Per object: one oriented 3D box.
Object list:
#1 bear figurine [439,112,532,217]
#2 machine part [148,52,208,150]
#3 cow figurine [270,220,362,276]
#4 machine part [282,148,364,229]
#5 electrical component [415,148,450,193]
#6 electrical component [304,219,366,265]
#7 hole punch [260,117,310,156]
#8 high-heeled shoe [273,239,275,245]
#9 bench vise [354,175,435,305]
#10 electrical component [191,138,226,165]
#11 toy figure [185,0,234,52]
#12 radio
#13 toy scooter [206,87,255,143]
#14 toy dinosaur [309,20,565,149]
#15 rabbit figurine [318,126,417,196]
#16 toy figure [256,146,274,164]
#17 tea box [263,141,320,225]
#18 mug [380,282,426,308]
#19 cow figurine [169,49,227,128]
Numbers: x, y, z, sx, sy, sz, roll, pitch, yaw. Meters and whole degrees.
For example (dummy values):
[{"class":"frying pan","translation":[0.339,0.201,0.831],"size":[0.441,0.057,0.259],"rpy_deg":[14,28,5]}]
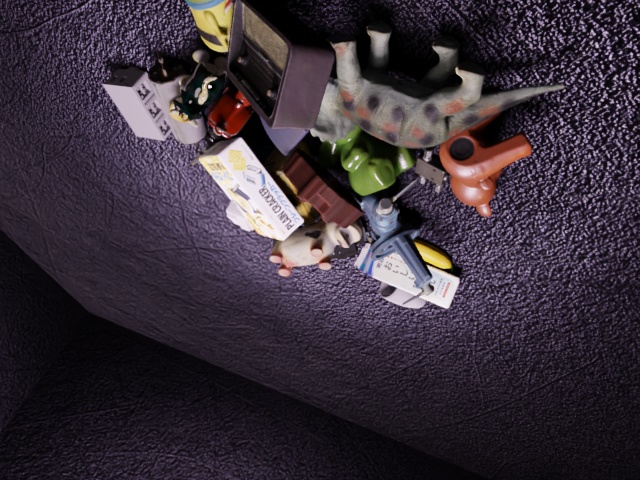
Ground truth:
[{"class":"bear figurine","translation":[0.268,-0.123,0.877],"size":[0.132,0.120,0.195],"rpy_deg":[-36,153,15]},{"class":"machine part","translation":[-0.294,-0.285,1.122],"size":[0.079,0.079,0.243],"rpy_deg":[17,150,20]},{"class":"cow figurine","translation":[-0.002,-0.003,1.130],"size":[0.195,0.127,0.085],"rpy_deg":[-13,137,23]},{"class":"machine part","translation":[0.004,-0.096,1.028],"size":[0.179,0.056,0.179],"rpy_deg":[42,-167,-12]},{"class":"electrical component","translation":[0.207,-0.128,0.979],"size":[0.063,0.021,0.094],"rpy_deg":[33,153,22]},{"class":"electrical component","translation":[0.038,-0.006,1.242],"size":[0.134,0.058,0.114],"rpy_deg":[-19,147,0]},{"class":"hole punch","translation":[-0.060,-0.232,0.994],"size":[0.116,0.092,0.142],"rpy_deg":[38,154,-9]},{"class":"high-heeled shoe","translation":[-0.030,0.013,1.414],"size":[0.145,0.086,0.249],"rpy_deg":[6,179,-22]},{"class":"bench vise","translation":[0.163,0.003,1.097],"size":[0.241,0.129,0.223],"rpy_deg":[59,165,16]},{"class":"electrical component","translation":[-0.247,-0.199,1.207],"size":[0.045,0.102,0.078],"rpy_deg":[34,125,-13]},{"class":"toy figure","translation":[-0.175,-0.384,0.855],"size":[0.089,0.082,0.180],"rpy_deg":[33,165,34]},{"class":"radio","translation":[-0.069,-0.264,0.796],"size":[0.230,0.073,0.131],"rpy_deg":[56,139,44]},{"class":"toy scooter","translation":[-0.176,-0.237,1.036],"size":[0.075,0.135,0.184],"rpy_deg":[36,152,-17]},{"class":"toy dinosaur","translation":[0.122,-0.203,0.800],"size":[0.405,0.131,0.192],"rpy_deg":[24,140,17]},{"class":"rabbit figurine","translation":[0.070,-0.177,0.976],"size":[0.170,0.121,0.159],"rpy_deg":[57,151,-12]},{"class":"toy figure","translation":[-0.096,-0.142,1.202],"size":[0.058,0.064,0.154],"rpy_deg":[-19,135,7]},{"class":"tea box","translation":[-0.050,-0.121,1.151],"size":[0.068,0.098,0.169],"rpy_deg":[11,148,32]},{"class":"mug","translation":[0.209,0.134,1.358],"size":[0.107,0.081,0.109],"rpy_deg":[29,148,-20]},{"class":"cow figurine","translation":[-0.235,-0.269,1.018],"size":[0.068,0.098,0.167],"rpy_deg":[19,135,-31]}]
